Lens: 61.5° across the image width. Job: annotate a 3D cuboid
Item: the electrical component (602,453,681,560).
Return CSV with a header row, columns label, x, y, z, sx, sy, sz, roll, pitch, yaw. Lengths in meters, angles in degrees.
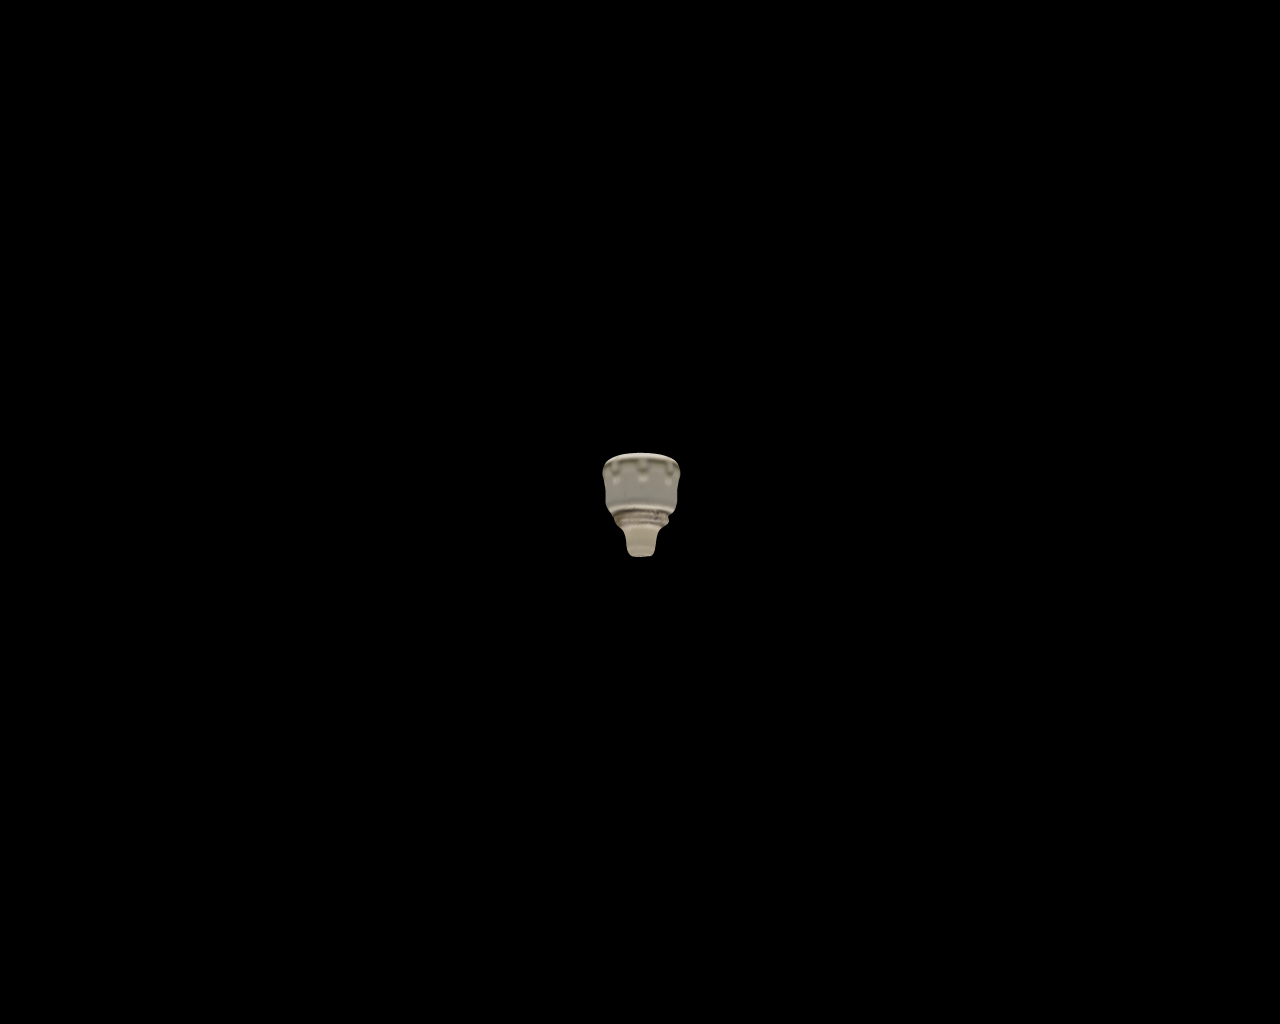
label,x,y,z,sx,sy,sz,roll,pitch,yaw
electrical component,0.001,-0.003,0.650,0.048,0.062,0.048,0,-11,0
